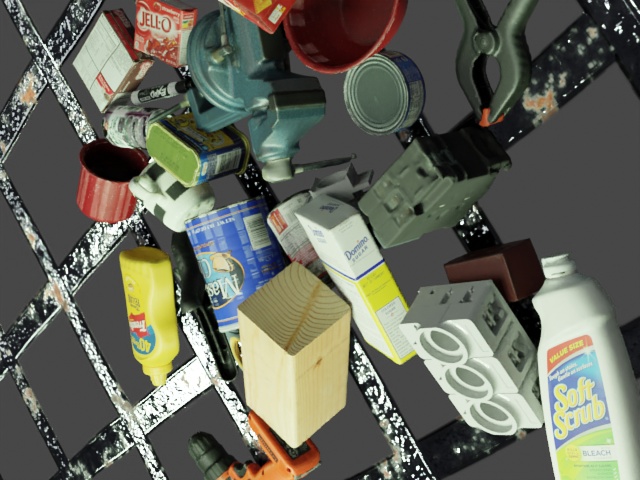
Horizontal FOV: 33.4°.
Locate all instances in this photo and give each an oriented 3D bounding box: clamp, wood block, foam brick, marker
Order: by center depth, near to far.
[{"bbox_3d":[0.169,-0.192,0.990,0.120,0.039,0.171,7,113,49],"label":"clamp"},{"bbox_3d":[0.172,0.035,1.054,0.078,0.052,0.051,-15,93,45],"label":"foam brick"},{"bbox_3d":[-0.027,0.134,1.203,0.090,0.090,0.206,40,151,26],"label":"wood block"},{"bbox_3d":[-0.155,0.056,1.329,0.164,0.036,0.210,71,179,-55],"label":"clamp"},{"bbox_3d":[-0.199,-0.190,1.365,0.121,0.020,0.020,-4,101,45],"label":"marker"}]

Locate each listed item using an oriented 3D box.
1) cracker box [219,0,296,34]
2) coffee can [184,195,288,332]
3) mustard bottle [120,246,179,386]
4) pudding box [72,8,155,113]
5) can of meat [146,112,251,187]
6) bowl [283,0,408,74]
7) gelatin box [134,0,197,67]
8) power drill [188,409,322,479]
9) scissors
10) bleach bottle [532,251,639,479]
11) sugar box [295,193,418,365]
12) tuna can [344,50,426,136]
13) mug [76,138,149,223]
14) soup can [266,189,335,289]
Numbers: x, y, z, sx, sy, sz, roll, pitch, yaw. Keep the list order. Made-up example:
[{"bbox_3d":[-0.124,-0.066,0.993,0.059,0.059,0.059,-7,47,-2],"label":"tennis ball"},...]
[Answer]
[{"bbox_3d":[-0.079,-0.327,1.088,0.164,0.072,0.214,-55,47,5],"label":"cracker box"},{"bbox_3d":[-0.093,0.028,1.275,0.103,0.102,0.140,-17,91,46],"label":"coffee can"},{"bbox_3d":[-0.231,0.110,1.470,0.096,0.058,0.192,16,115,51],"label":"mustard bottle"},{"bbox_3d":[-0.274,-0.235,1.409,0.114,0.039,0.090,-44,72,41],"label":"pudding box"},{"bbox_3d":[-0.149,-0.113,1.295,0.102,0.083,0.057,38,129,29],"label":"can of meat"},{"bbox_3d":[0.036,-0.245,1.075,0.162,0.055,0.162,-2,87,44],"label":"bowl"},{"bbox_3d":[-0.193,-0.263,1.326,0.089,0.030,0.073,29,123,35],"label":"gelatin box"},{"bbox_3d":[-0.088,0.290,1.395,0.184,0.057,0.188,47,134,17],"label":"power drill"},{"bbox_3d":[-0.119,0.091,1.386,0.202,0.016,0.096,55,132,16],"label":"scissors"},{"bbox_3d":[0.248,0.136,1.010,0.103,0.067,0.251,-13,92,44],"label":"bleach bottle"},{"bbox_3d":[0.044,0.040,1.123,0.176,0.048,0.093,64,165,-23],"label":"sugar box"},{"bbox_3d":[0.067,-0.153,1.106,0.086,0.033,0.086,17,115,40],"label":"tuna can"},{"bbox_3d":[-0.285,-0.085,1.444,0.117,0.093,0.082,-106,28,-44],"label":"mug"},{"bbox_3d":[-0.008,0.001,1.208,0.069,0.068,0.102,-45,72,43],"label":"soup can"}]
